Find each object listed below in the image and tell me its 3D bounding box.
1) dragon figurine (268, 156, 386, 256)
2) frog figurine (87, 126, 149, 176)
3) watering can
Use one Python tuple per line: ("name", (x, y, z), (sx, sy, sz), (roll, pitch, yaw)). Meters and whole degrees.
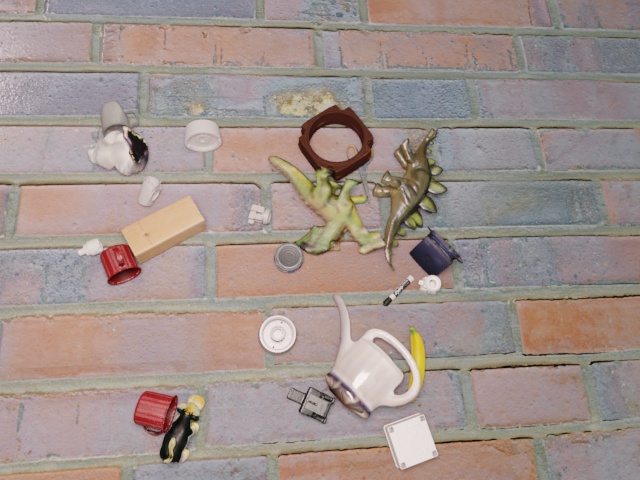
("dragon figurine", (0.005, -0.076, 1.517), (0.410, 0.121, 0.245), (20, 78, 2))
("frog figurine", (-0.591, -0.251, 1.516), (0.158, 0.124, 0.136), (-20, 103, 23))
("watering can", (0.103, 0.322, 1.393), (0.226, 0.102, 0.351), (-42, 67, -16))
